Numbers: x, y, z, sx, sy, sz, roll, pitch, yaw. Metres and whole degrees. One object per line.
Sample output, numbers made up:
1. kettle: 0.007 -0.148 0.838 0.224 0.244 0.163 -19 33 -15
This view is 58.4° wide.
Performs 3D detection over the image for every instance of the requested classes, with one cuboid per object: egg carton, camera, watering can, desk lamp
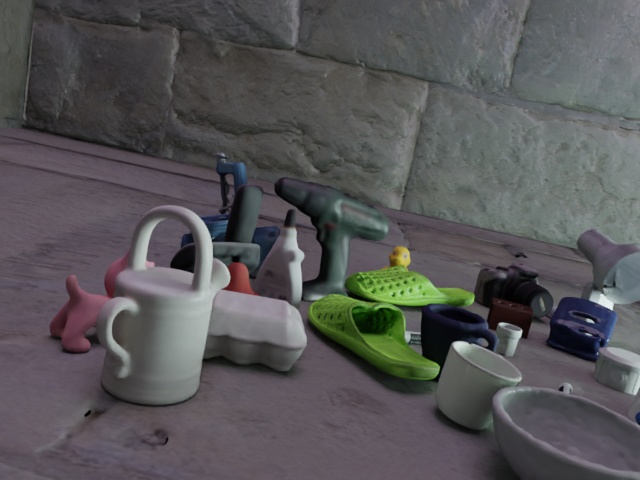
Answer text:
1. egg carton: -0.092 0.113 0.727 0.150 0.069 0.107 10 10 -8
2. camera: 0.434 0.109 1.253 0.143 0.101 0.136 9 11 -16
3. watering can: -0.159 0.058 0.598 0.101 0.194 0.173 12 10 1
4. desk lamp: 0.582 0.092 1.197 0.118 0.213 0.203 9 11 -14

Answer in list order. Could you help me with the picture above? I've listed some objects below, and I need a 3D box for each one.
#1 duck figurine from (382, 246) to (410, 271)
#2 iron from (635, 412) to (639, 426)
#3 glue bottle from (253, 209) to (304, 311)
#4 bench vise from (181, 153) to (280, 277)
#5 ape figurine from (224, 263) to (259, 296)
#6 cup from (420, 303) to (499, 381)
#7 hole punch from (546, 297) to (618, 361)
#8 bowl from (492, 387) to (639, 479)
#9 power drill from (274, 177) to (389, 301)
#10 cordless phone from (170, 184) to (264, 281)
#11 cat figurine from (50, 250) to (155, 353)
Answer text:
1. duck figurine: 0.177 0.056 1.291 0.077 0.086 0.105 15 11 16
2. iron: 0.427 0.214 0.571 0.118 0.141 0.258 12 10 3
3. glue bottle: -0.057 0.038 0.882 0.078 0.173 0.037 16 11 24
4. bench vise: -0.152 -0.050 1.113 0.208 0.220 0.121 9 11 -14
5. ape figurine: -0.122 0.077 0.825 0.078 0.092 0.076 11 10 -5
6. cup: 0.184 0.148 0.778 0.092 0.095 0.117 3 14 -40
7. hole punch: 0.484 0.162 1.056 0.108 0.091 0.101 18 12 29
8. bowl: 0.243 0.212 0.558 0.167 0.075 0.167 12 10 -2
9. power drill: 0.010 0.004 1.041 0.230 0.208 0.075 7 11 -24
10. cordless phone: -0.168 -0.011 0.983 0.148 0.185 0.093 2 15 -44
11. cat figurine: -0.247 0.063 0.686 0.067 0.118 0.128 20 13 38
